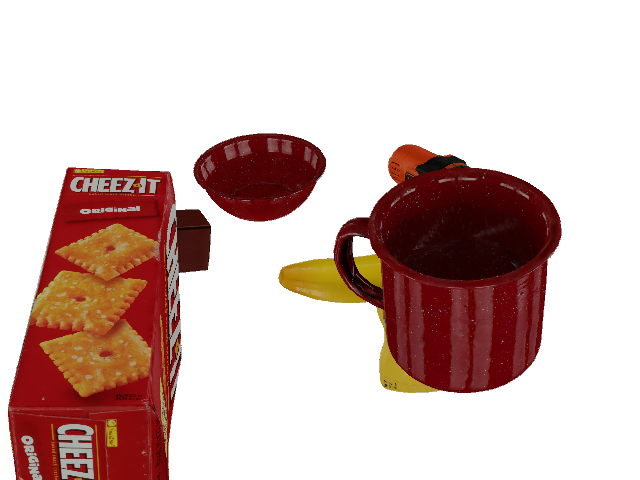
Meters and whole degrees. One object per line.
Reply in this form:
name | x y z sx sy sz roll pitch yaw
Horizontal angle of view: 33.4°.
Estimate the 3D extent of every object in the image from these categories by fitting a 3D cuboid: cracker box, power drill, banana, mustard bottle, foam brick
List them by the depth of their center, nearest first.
cracker box | -0.116 0.081 0.593 0.072 0.164 0.213 1 33 -5
banana | 0.054 0.018 0.877 0.070 0.037 0.197 33 38 31
power drill | 0.137 0.004 1.111 0.057 0.188 0.185 -14 26 -21
foam brick | -0.159 0.001 1.120 0.078 0.051 0.053 -4 23 -17
mustard bottle | 0.116 0.087 1.283 0.096 0.192 0.058 -2 22 6

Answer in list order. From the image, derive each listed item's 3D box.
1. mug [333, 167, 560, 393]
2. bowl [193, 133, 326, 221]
mug | 0.061 0.020 0.545 0.117 0.081 0.093 11 42 20
bowl | -0.073 -0.070 1.309 0.162 0.055 0.162 -2 34 1
